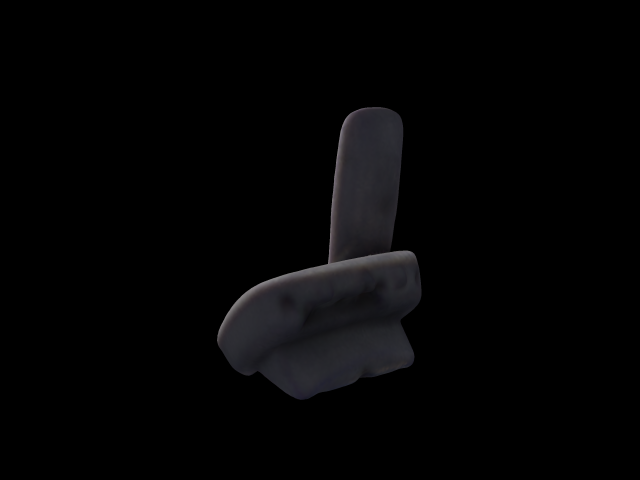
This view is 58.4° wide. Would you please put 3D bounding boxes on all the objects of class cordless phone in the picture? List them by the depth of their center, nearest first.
[{"bbox_3d":[0.004,0.001,0.400,0.148,0.185,0.093,-10,15,-42],"label":"cordless phone"}]
